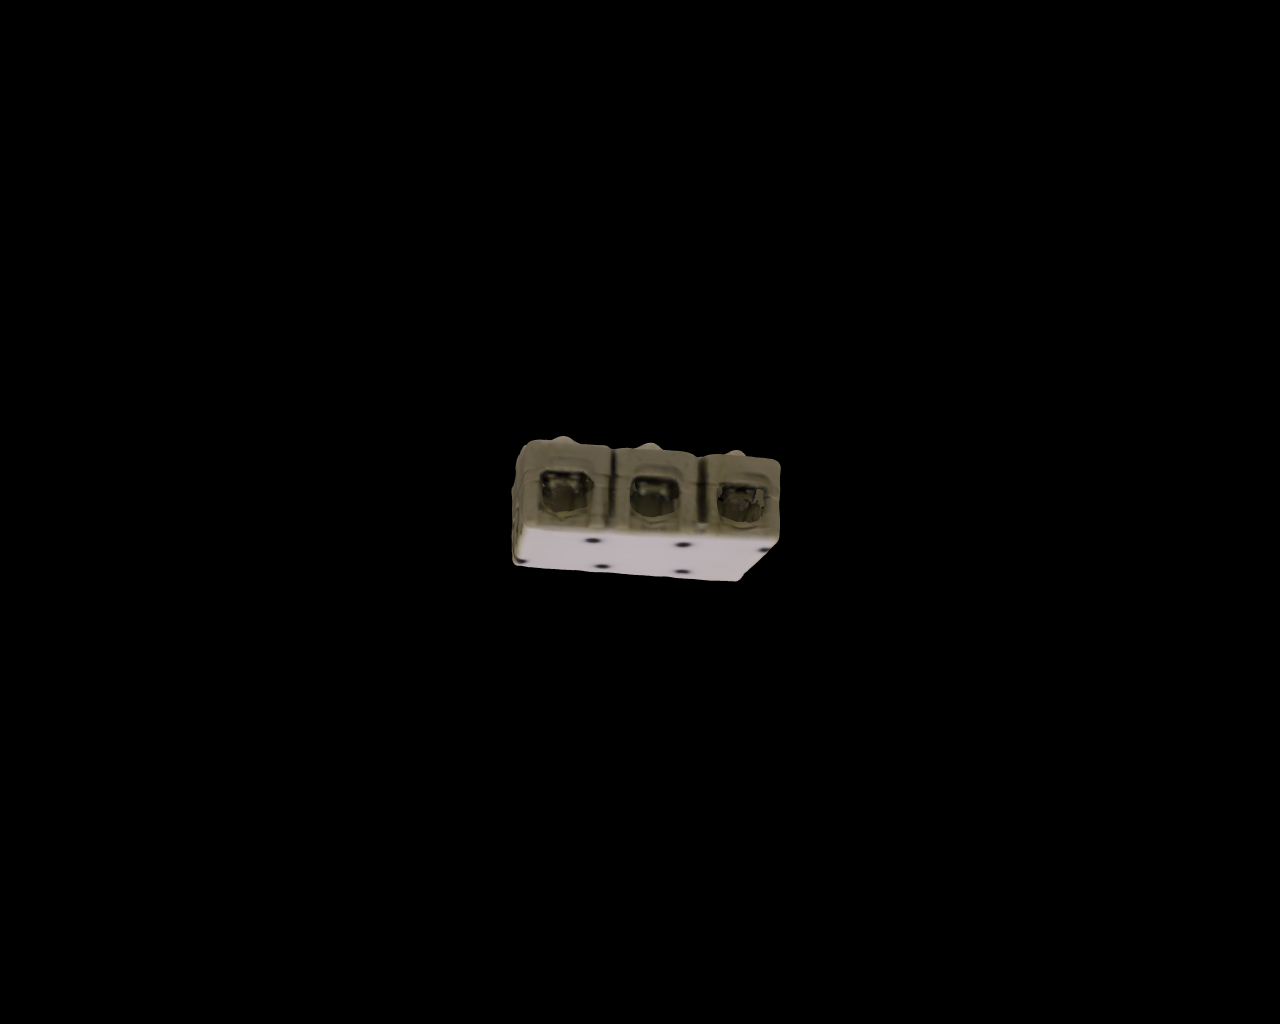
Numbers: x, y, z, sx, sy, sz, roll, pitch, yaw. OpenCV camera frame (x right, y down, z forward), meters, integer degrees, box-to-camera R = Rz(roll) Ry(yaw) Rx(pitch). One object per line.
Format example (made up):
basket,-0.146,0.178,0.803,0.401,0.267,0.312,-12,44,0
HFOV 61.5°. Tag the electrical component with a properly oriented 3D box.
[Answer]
electrical component,0.001,-0.003,0.650,0.150,0.062,0.089,4,-19,-12
